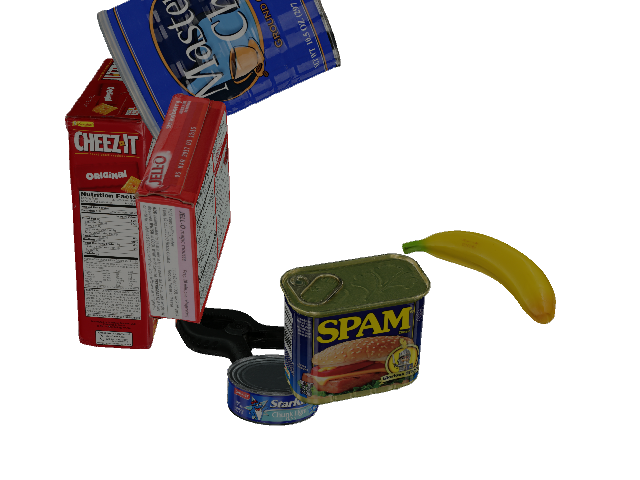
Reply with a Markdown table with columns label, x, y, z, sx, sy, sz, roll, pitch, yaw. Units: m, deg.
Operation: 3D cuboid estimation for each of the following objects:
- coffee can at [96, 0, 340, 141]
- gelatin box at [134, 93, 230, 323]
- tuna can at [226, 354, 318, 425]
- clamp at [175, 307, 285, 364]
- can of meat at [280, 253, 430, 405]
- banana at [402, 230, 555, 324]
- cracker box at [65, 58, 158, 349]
| label | x | y | z | sx | sy | sz | roll | pitch | yaw |
| --- | --- | --- | --- | --- | --- | --- | --- | --- | --- |
| coffee can | -0.070 | -0.140 | 0.747 | 0.140 | 0.103 | 0.103 | -25 | 1 | -1 |
| gelatin box | -0.067 | -0.015 | 0.526 | 0.030 | 0.073 | 0.089 | 7 | -43 | 4 |
| tuna can | -0.043 | 0.136 | 0.973 | 0.086 | 0.034 | 0.086 | 3 | 17 | -1 |
| clamp | -0.098 | 0.121 | 1.259 | 0.210 | 0.036 | 0.164 | 13 | 23 | 27 |
| can of meat | 0.023 | 0.064 | 0.760 | 0.102 | 0.084 | 0.057 | -8 | 33 | -15 |
| banana | 0.169 | 0.029 | 1.048 | 0.069 | 0.037 | 0.198 | -37 | 37 | -22 |
| cracker box | -0.174 | -0.036 | 0.948 | 0.072 | 0.214 | 0.164 | 2 | 26 | -1 |
